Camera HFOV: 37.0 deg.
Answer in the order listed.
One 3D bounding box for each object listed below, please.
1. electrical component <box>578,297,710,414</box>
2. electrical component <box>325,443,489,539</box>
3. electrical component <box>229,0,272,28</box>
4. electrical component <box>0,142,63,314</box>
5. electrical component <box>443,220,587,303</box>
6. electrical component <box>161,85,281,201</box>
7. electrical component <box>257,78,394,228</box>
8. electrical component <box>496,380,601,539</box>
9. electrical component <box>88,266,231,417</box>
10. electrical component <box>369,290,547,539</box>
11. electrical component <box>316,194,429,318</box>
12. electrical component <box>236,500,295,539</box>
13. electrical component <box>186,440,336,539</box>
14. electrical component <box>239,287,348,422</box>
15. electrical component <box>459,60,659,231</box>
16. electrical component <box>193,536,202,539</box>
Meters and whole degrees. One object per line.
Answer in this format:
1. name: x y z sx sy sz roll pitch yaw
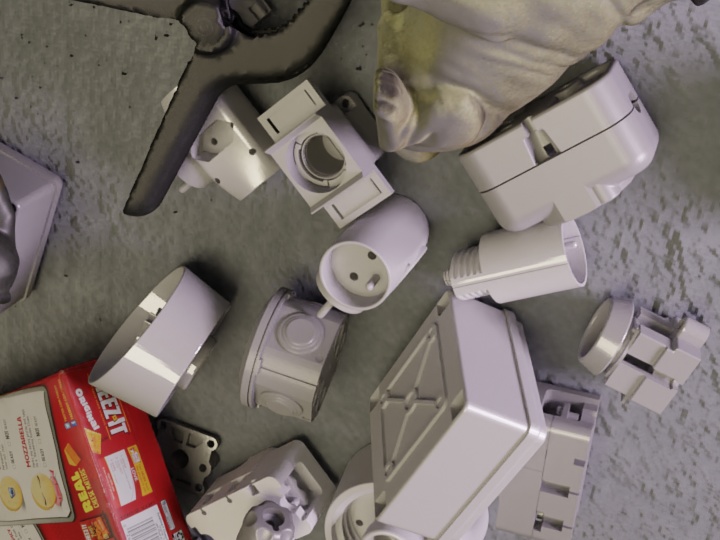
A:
1. electrical component: 0.161 0.047 0.628 0.055 0.048 0.066 26 121 0
2. electrical component: 0.028 0.176 0.732 0.108 0.060 0.108 9 117 18
3. electrical component: -0.080 -0.158 0.630 0.040 0.040 0.046 -36 103 31
4. electrical component: -0.277 -0.038 0.754 0.109 0.056 0.108 30 121 6
5. electrical component: 0.088 -0.003 0.634 0.081 0.043 0.043 -13 108 26
6. electrical component: -0.094 -0.077 0.671 0.079 0.043 0.077 -35 98 31
7. electrical component: -0.015 -0.072 0.630 0.042 0.064 0.081 -31 99 32
8. electrical component: 0.114 0.120 0.677 0.056 0.050 0.089 12 118 15
9. electrical component: -0.132 0.046 0.714 0.064 0.099 0.099 33 121 -3
10. electrical component: 0.054 0.088 0.647 0.056 0.108 0.108 22 123 -17
11. electrical component: 0.000 0.000 0.650 0.044 0.077 0.079 41 122 -1
12. electrical component: -0.067 0.185 0.721 0.035 0.035 0.061 29 123 7
13. electrical component: -0.069 0.164 0.767 0.089 0.055 0.050 -30 100 30
14. electrical component: -0.043 0.055 0.693 0.051 0.080 0.080 18 119 7
15. electrical component: 0.111 -0.064 0.590 0.095 0.053 0.059 -27 102 29
16. electrical component: -0.133 0.244 0.817 0.051 0.080 0.080 49 121 0
